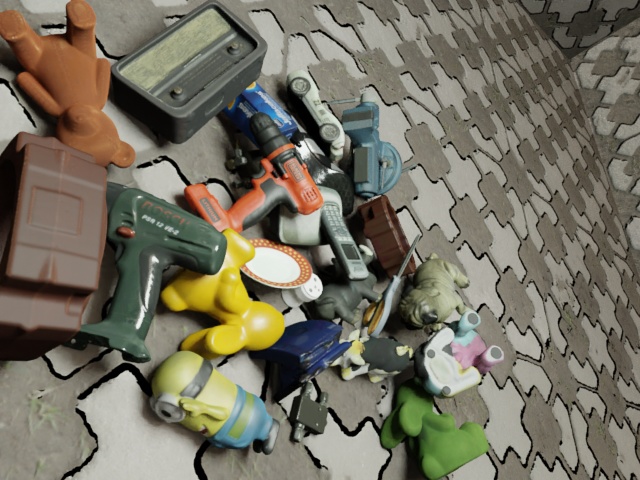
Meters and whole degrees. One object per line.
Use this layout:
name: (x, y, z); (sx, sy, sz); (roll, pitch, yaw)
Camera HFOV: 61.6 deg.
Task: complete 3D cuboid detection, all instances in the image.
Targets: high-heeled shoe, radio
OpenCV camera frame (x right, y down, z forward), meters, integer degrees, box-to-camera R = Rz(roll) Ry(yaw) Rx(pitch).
high-heeled shoe: (-0.025, -0.149, 1.044); (0.145, 0.086, 0.248); (49, -3, 46)
radio: (-0.194, -0.261, 0.832); (0.131, 0.073, 0.229); (38, 62, 3)

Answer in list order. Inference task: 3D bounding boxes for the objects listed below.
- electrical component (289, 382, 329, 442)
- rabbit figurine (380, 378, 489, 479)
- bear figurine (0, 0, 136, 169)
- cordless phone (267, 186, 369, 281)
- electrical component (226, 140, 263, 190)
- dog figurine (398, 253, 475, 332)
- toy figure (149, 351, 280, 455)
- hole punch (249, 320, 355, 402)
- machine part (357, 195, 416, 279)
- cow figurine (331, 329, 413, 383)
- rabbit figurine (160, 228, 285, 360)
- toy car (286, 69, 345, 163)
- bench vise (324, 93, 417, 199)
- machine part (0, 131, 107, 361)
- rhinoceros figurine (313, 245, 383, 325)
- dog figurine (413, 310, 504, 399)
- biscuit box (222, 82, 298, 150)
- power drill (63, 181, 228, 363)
electrical component: (-0.015, 0.269, 0.824); (0.063, 0.021, 0.094); (38, 45, -25)
rabbit figurine: (0.179, 0.330, 0.946); (0.159, 0.121, 0.170); (-2, 52, -39)
bear figurine: (-0.321, -0.184, 0.695); (0.120, 0.132, 0.196); (-17, 75, -19)
cordless phone: (-0.002, -0.003, 0.906); (0.146, 0.088, 0.184); (3, 49, -45)
electrical component: (-0.117, -0.132, 0.931); (0.102, 0.045, 0.078); (-13, 76, -49)
dog figurine: (0.207, 0.092, 1.042); (0.190, 0.121, 0.172); (23, 38, -52)
toy figure: (-0.134, 0.212, 0.691); (0.180, 0.082, 0.089); (33, 36, -23)
hole punch: (-0.028, 0.166, 0.805); (0.142, 0.116, 0.092); (-21, 76, -50)
machine part: (0.135, -0.005, 1.065); (0.179, 0.056, 0.179); (57, 17, -30)
cow figurine: (0.081, 0.194, 0.906); (0.167, 0.098, 0.068); (21, 54, -44)
rabbit figurine: (-0.122, 0.092, 0.741); (0.173, 0.122, 0.162); (46, 46, -18)
toy car: (-0.009, -0.242, 1.056); (0.056, 0.073, 0.202); (-27, 75, -18)
bench vise: (0.113, -0.184, 1.137); (0.240, 0.129, 0.223); (23, 55, -64)
machine part: (-0.296, 0.012, 0.543); (0.087, 0.201, 0.201); (19, 55, -43)
rhinoceros figurine: (0.048, 0.083, 0.964); (0.112, 0.073, 0.190); (48, 42, -3)
dog figurine: (0.244, 0.225, 1.012); (0.191, 0.219, 0.108); (-33, 74, -14)
biscuit box: (-0.130, -0.238, 0.926); (0.203, 0.063, 0.059); (46, 40, 8)
power drill: (-0.242, 0.033, 0.646); (0.232, 0.086, 0.207); (16, 59, -1)
